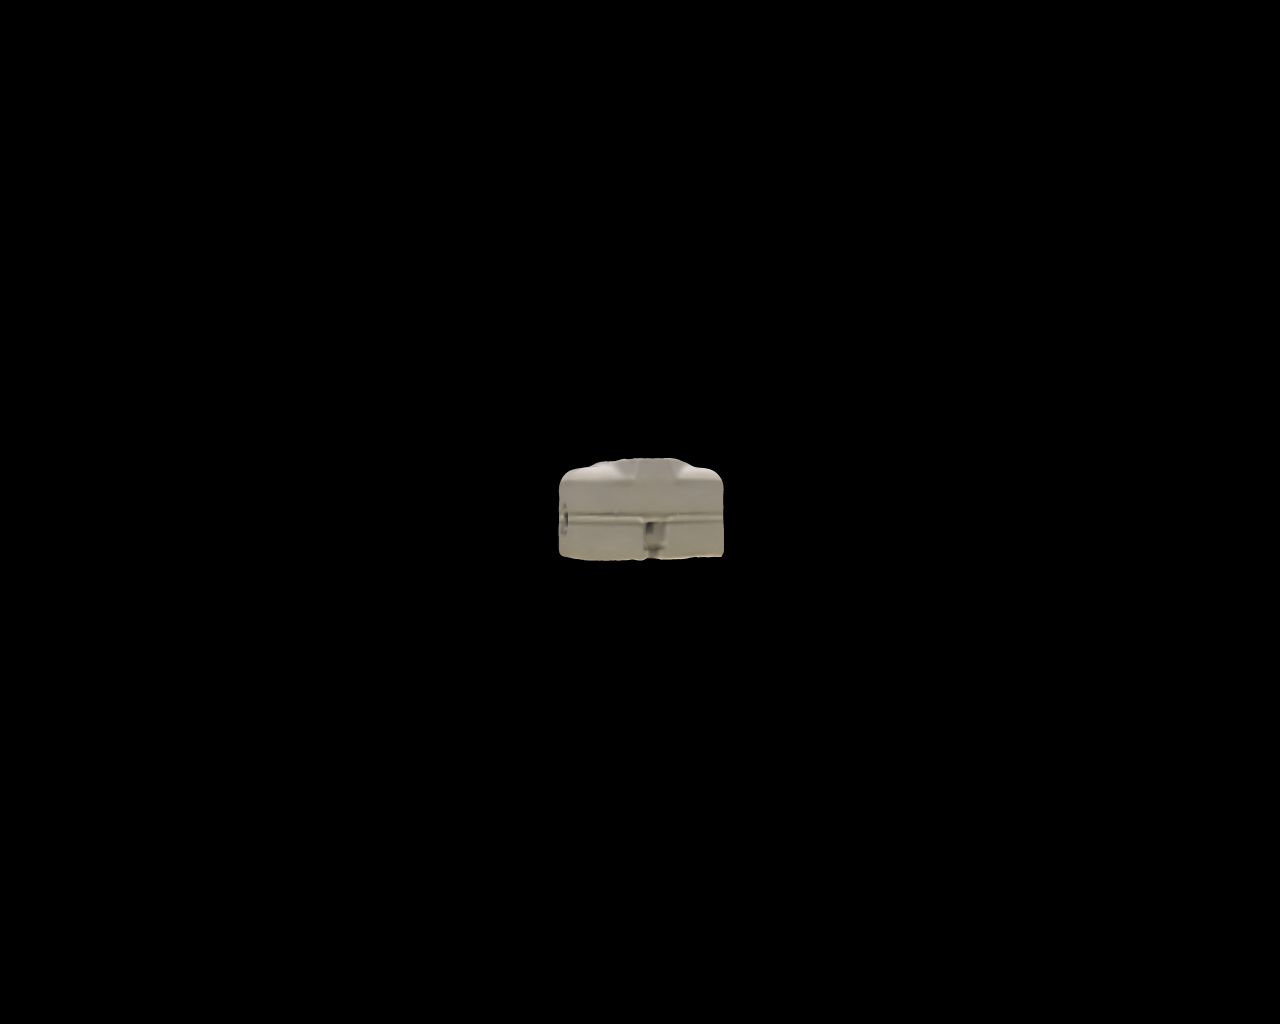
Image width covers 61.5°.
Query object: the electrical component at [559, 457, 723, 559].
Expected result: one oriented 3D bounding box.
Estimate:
[{"bbox_3d":[0.001,-0.003,0.650,0.095,0.059,0.053,0,0,-17],"label":"electrical component"}]
